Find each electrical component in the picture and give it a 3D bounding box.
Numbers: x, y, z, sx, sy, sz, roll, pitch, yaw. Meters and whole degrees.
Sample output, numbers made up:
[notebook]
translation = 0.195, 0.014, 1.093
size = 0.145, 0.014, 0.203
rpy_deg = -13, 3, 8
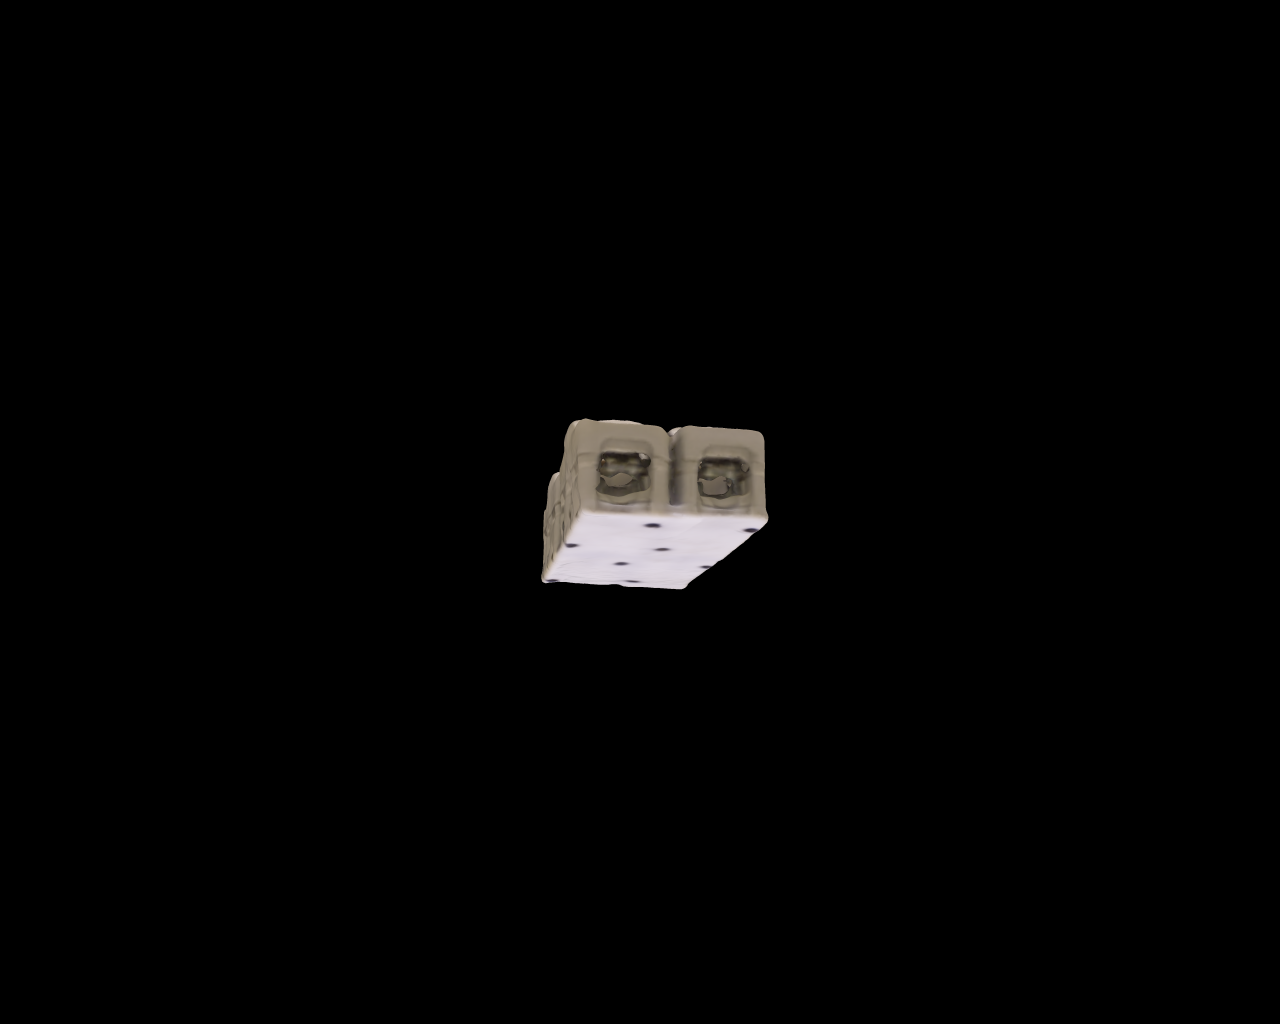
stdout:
[electrical component]
translation = 0.001, -0.003, 0.650
size = 0.105, 0.060, 0.186
rpy_deg = 3, -16, -11
